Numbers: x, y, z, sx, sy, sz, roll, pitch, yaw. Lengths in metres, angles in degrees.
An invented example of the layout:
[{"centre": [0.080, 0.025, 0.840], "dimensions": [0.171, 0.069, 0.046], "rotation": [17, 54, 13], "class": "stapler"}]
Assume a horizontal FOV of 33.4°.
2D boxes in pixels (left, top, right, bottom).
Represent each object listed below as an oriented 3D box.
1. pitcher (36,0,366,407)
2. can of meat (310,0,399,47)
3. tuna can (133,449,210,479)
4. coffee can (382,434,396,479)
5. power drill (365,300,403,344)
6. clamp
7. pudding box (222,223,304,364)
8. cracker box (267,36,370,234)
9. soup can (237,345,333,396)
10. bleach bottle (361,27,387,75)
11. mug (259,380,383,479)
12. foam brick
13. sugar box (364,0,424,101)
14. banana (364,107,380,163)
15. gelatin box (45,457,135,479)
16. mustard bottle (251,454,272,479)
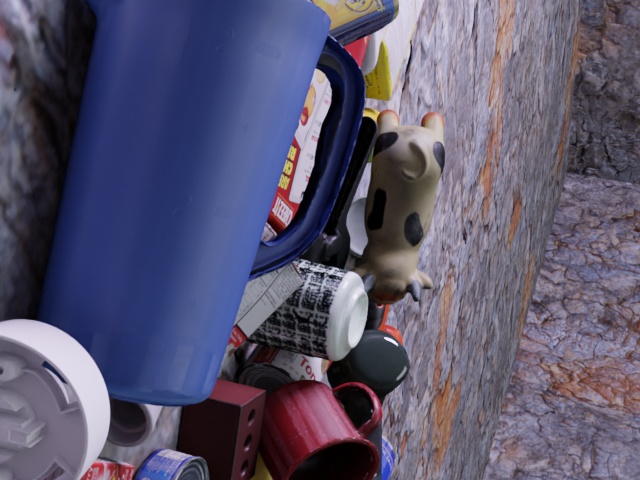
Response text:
[{"centre": [-0.076, -0.031, 0.621], "dimensions": [0.145, 0.149, 0.243], "rotation": [14, 90, -73], "class": "pitcher"}, {"centre": [-0.007, -0.173, 0.714], "dimensions": [0.083, 0.058, 0.102], "rotation": [-29, 94, -23], "class": "can of meat"}, {"centre": [-0.117, 0.203, 0.811], "dimensions": [0.086, 0.034, 0.086], "rotation": [11, 90, -73], "class": "tuna can"}, {"centre": [0.014, 0.277, 1.155], "dimensions": [0.140, 0.103, 0.103], "rotation": [-60, 154, -46], "class": "coffee can"}, {"centre": [0.080, 0.050, 1.304], "dimensions": [0.184, 0.057, 0.188], "rotation": [-22, 119, -66], "class": "power drill"}, {"centre": [-0.007, 0.001, 1.009], "dimensions": [0.164, 0.036, 0.210], "rotation": [-39, 147, -44], "class": "clamp"}, {"centre": [-0.070, 0.041, 0.778], "dimensions": [0.113, 0.039, 0.090], "rotation": [-46, 154, -10], "class": "pudding box"}, {"centre": [-0.032, -0.119, 0.818], "dimensions": [0.164, 0.072, 0.213], "rotation": [47, 57, -67], "class": "cracker box"}, {"centre": [-0.026, 0.111, 0.985], "dimensions": [0.102, 0.069, 0.068], "rotation": [-55, 151, -50], "class": "soup can"}, {"centre": [0.053, -0.263, 1.015], "dimensions": [0.250, 0.068, 0.102], "rotation": [-64, 158, -45], "class": "bleach bottle"}, {"centre": [0.000, 0.165, 0.902], "dimensions": [0.117, 0.082, 0.093], "rotation": [-41, 136, 6], "class": "mug"}, {"centre": [-0.081, 0.159, 0.868], "dimensions": [0.053, 0.051, 0.078], "rotation": [-21, 121, -69], "class": "foam brick"}, {"centre": [0.072, -0.242, 1.116], "dimensions": [0.093, 0.048, 0.176], "rotation": [77, 26, -54], "class": "sugar box"}, {"centre": [0.037, -0.101, 1.101], "dimensions": [0.197, 0.037, 0.070], "rotation": [-28, 127, -68], "class": "banana"}, {"centre": [-0.156, 0.184, 0.684], "dimensions": [0.073, 0.030, 0.089], "rotation": [43, 60, -70], "class": "gelatin box"}, {"centre": [-0.065, 0.268, 0.976], "dimensions": [0.096, 0.058, 0.191], "rotation": [60, 44, -69], "class": "mustard bottle"}]
